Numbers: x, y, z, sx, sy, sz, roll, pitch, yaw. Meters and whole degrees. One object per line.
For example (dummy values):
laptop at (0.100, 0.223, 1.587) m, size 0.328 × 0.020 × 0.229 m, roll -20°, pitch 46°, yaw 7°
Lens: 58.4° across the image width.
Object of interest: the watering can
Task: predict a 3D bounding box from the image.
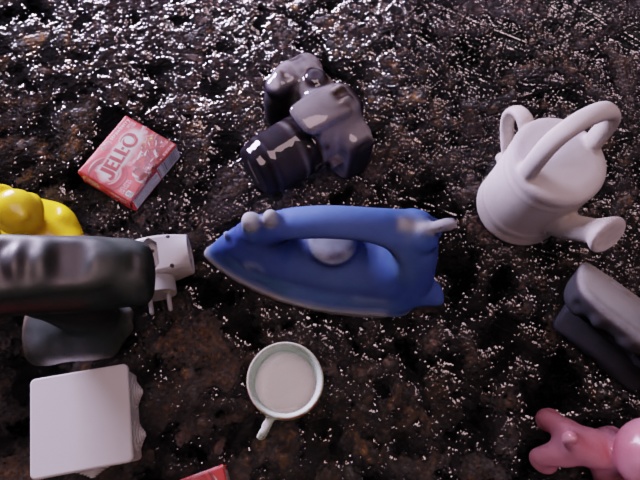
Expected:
watering can at (0.244, -0.069, 0.587) m, size 0.172 × 0.194 × 0.101 m, roll 43°, pitch 72°, yaw 13°

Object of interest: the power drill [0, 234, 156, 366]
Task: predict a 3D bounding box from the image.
power drill at (-0.253, 0.053, 0.499) m, size 0.229 × 0.208 × 0.075 m, roll -7°, pitch 69°, yaw -6°

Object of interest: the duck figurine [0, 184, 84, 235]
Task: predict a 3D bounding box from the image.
duck figurine at (-0.298, -0.017, 0.590) m, size 0.104 × 0.086 × 0.077 m, roll 39°, pitch 71°, yaw 11°

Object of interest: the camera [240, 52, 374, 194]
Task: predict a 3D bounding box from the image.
camera at (-0.027, -0.126, 0.643) m, size 0.137 × 0.101 × 0.143 m, roll -33°, pitch 74°, yaw -15°

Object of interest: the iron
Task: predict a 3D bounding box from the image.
iron at (0.005, 0.002, 0.572) m, size 0.258 × 0.141 × 0.118 m, roll 3°, pitch 68°, yaw -2°

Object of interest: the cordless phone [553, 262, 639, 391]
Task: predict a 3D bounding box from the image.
cordless phone at (0.323, 0.067, 0.543) m, size 0.147 × 0.185 × 0.094 m, roll 36°, pitch 71°, yaw 11°

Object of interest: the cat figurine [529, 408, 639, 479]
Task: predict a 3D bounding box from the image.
cat figurine at (0.275, 0.193, 0.526) m, size 0.127 × 0.118 × 0.067 m, roll 12°, pitch 68°, yaw 1°
